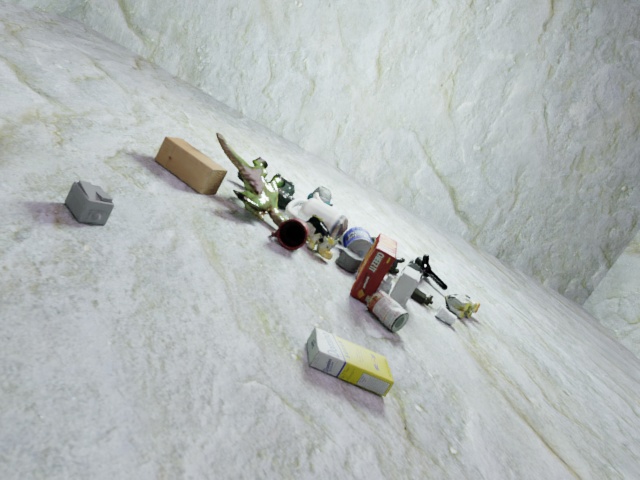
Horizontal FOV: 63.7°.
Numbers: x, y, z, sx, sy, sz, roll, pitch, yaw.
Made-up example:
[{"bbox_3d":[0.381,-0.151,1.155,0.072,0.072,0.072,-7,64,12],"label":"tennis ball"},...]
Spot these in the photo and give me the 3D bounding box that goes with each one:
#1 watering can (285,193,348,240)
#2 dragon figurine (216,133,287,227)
[{"bbox_3d":[0.006,-0.095,1.881,0.225,0.102,0.352,30,24,9],"label":"watering can"},{"bbox_3d":[-0.212,-0.167,1.642,0.121,0.407,0.247,-42,13,16],"label":"dragon figurine"}]
